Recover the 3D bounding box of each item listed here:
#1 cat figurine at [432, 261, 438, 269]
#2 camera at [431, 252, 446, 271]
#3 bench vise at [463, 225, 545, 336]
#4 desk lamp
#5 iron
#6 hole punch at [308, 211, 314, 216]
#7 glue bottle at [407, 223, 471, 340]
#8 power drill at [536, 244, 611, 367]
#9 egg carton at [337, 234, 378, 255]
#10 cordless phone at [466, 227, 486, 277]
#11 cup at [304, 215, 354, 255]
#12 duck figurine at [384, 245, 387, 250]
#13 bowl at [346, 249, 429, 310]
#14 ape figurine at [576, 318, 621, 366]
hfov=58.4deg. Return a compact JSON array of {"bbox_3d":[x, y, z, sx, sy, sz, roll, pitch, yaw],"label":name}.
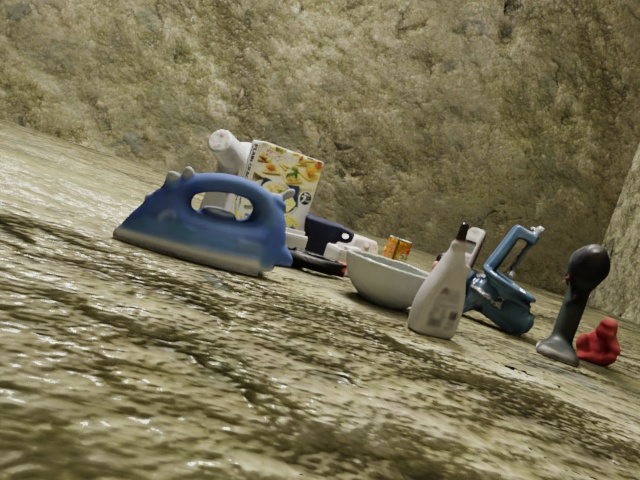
[{"bbox_3d":[0.290,0.081,1.301,0.128,0.118,0.067,14,6,-39],"label":"cat figurine"},{"bbox_3d":[0.376,0.098,1.539,0.137,0.101,0.143,18,5,-5],"label":"camera"},{"bbox_3d":[0.347,0.059,1.142,0.207,0.220,0.121,18,5,5],"label":"bench vise"},{"bbox_3d":[-0.216,-0.134,1.293,0.117,0.213,0.204,19,5,17],"label":"desk lamp"},{"bbox_3d":[-0.158,-0.039,0.851,0.259,0.141,0.118,15,5,-29],"label":"iron"},{"bbox_3d":[-0.078,-0.043,1.506,0.101,0.091,0.108,16,5,-28],"label":"hole punch"},{"bbox_3d":[0.188,0.058,0.843,0.078,0.173,0.037,15,5,-28],"label":"glue bottle"},{"bbox_3d":[0.455,0.111,1.018,0.075,0.208,0.230,20,5,21],"label":"power drill"},{"bbox_3d":[0.083,0.019,1.531,0.107,0.069,0.151,22,6,42],"label":"egg carton"},{"bbox_3d":[0.378,0.068,1.373,0.147,0.185,0.094,22,6,42],"label":"cordless phone"},{"bbox_3d":[0.012,0.005,1.274,0.117,0.095,0.092,19,5,14],"label":"cup"},{"bbox_3d":[0.189,0.045,1.538,0.077,0.086,0.105,19,5,10],"label":"duck figurine"},{"bbox_3d":[0.114,0.074,0.978,0.167,0.075,0.167,18,5,-1],"label":"bowl"},{"bbox_3d":[0.543,0.194,1.105,0.076,0.092,0.077,14,6,-37],"label":"ape figurine"}]
